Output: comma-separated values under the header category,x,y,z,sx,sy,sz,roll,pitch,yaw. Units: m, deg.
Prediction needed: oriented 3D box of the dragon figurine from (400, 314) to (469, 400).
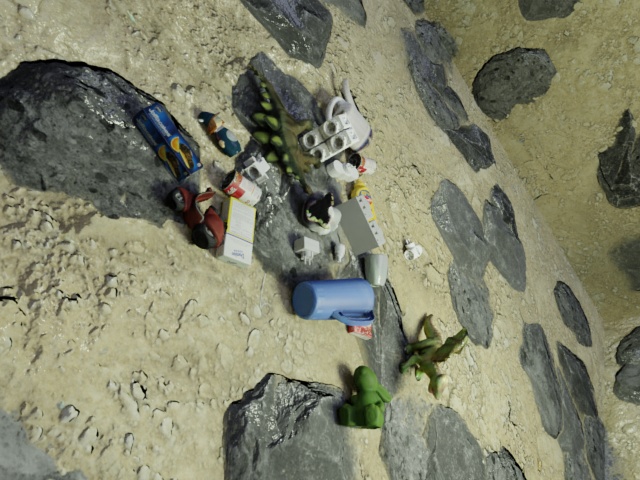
category,x,y,z,sx,sy,sz,roll,pitch,yaw
dragon figurine,0.414,0.369,1.768,0.121,0.239,0.420,46,43,-16

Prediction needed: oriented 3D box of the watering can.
category,x,y,z,sx,sy,sz,roll,pitch,yaw
watering can,0.119,-0.476,2.001,0.221,0.103,0.356,44,42,-25

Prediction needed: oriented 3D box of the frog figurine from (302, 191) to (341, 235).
category,x,y,z,sx,sy,sz,roll,pitch,yaw
frog figurine,0.005,-0.084,1.675,0.158,0.122,0.138,54,21,-82
